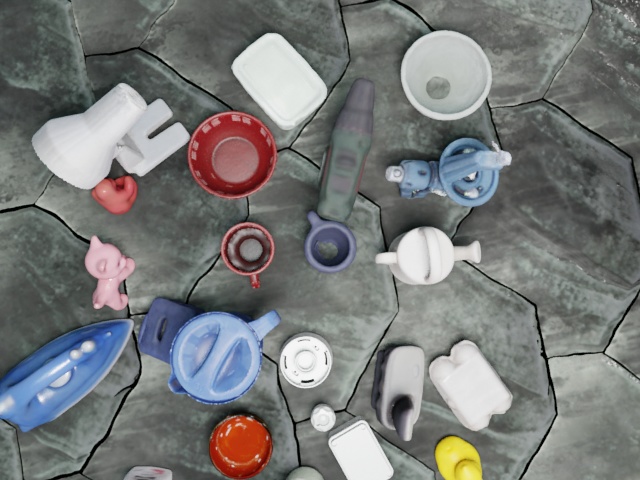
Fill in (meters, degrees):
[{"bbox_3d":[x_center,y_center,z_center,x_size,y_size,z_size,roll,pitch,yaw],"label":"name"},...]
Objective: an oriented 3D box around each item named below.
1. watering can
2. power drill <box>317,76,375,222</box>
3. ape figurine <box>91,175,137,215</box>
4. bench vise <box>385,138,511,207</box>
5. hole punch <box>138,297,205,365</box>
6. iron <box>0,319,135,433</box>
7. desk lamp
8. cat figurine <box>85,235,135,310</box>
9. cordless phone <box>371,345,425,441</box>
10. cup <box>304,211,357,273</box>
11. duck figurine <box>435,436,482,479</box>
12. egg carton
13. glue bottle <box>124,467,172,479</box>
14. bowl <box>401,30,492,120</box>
[{"bbox_3d":[0.187,0.024,0.989,0.173,0.194,0.101,-26,88,-4],"label":"watering can"},{"bbox_3d":[0.042,-0.142,0.986,0.075,0.208,0.230,12,86,-1],"label":"power drill"},{"bbox_3d":[-0.372,-0.086,1.023,0.078,0.092,0.076,0,86,-2],"label":"ape figurine"},{"bbox_3d":[0.228,-0.108,0.986,0.207,0.219,0.121,-19,87,-3],"label":"bench vise"},{"bbox_3d":[-0.267,0.162,1.012,0.101,0.091,0.109,16,86,-1],"label":"hole punch"},{"bbox_3d":[-0.443,0.220,0.976,0.258,0.141,0.118,-38,88,-4],"label":"iron"},{"bbox_3d":[-0.347,-0.178,0.969,0.203,0.213,0.118,-38,88,-4],"label":"desk lamp"},{"bbox_3d":[-0.375,0.060,1.001,0.067,0.117,0.128,8,86,-1],"label":"cat figurine"},{"bbox_3d":[0.146,0.259,0.977,0.094,0.185,0.148,4,86,-2],"label":"cordless phone"},{"bbox_3d":[0.009,0.004,1.032,0.092,0.095,0.118,-31,88,-4],"label":"cup"},{"bbox_3d":[0.255,0.406,1.022,0.077,0.086,0.104,-36,88,-4],"label":"duck figurine"},{"bbox_3d":[0.271,0.265,1.040,0.107,0.069,0.150,-37,89,-4],"label":"egg carton"},{"bbox_3d":[-0.302,0.423,0.953,0.078,0.173,0.037,2,86,-2],"label":"glue bottle"},{"bbox_3d":[0.228,-0.297,1.070,0.167,0.074,0.167,0,86,-2],"label":"bowl"}]
